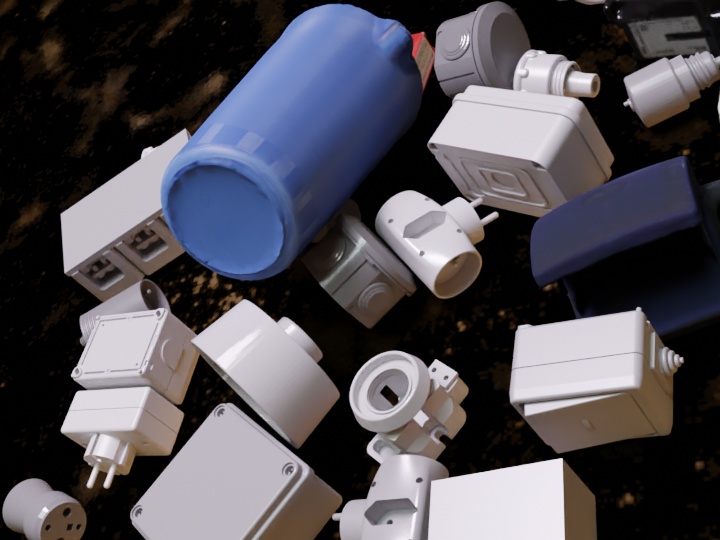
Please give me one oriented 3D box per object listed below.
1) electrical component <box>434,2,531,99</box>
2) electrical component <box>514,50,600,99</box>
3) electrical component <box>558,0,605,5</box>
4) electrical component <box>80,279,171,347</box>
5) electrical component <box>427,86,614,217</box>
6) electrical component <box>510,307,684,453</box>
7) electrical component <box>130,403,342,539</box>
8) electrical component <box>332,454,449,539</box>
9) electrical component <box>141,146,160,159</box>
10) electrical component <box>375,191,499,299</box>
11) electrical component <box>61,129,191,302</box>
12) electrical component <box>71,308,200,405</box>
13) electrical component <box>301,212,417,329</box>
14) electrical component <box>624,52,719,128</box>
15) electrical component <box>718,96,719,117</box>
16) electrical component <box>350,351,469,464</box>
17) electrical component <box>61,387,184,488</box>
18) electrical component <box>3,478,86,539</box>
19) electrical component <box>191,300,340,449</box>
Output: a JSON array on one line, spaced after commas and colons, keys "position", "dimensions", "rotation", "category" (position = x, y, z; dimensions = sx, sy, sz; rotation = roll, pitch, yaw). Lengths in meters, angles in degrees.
[{"position": [0.100, -0.171, 0.864], "dimensions": [0.051, 0.080, 0.080], "rotation": [-7, 52, 40], "category": "electrical component"}, {"position": [0.153, -0.144, 0.828], "dimensions": [0.062, 0.048, 0.048], "rotation": [12, 63, 35], "category": "electrical component"}, {"position": [0.221, -0.272, 0.837], "dimensions": [0.186, 0.105, 0.060], "rotation": [3, 58, 39], "category": "electrical component"}, {"position": [-0.212, 0.046, 0.946], "dimensions": [0.081, 0.043, 0.043], "rotation": [-29, 43, 15], "category": "electrical component"}, {"position": [0.117, -0.085, 0.779], "dimensions": [0.113, 0.078, 0.057], "rotation": [17, 68, 45], "category": "electrical component"}, {"position": [0.145, 0.068, 0.641], "dimensions": [0.096, 0.061, 0.061], "rotation": [-11, 50, 30], "category": "electrical component"}, {"position": [-0.087, 0.164, 0.740], "dimensions": [0.108, 0.056, 0.109], "rotation": [-51, 42, -10], "category": "electrical component"}, {"position": [0.014, 0.162, 0.675], "dimensions": [0.079, 0.043, 0.077], "rotation": [-12, 49, 31], "category": "electrical component"}, {"position": [-0.178, -0.105, 1.049], "dimensions": [0.062, 0.048, 0.048], "rotation": [-21, 45, 12], "category": "electrical component"}, {"position": [0.065, -0.028, 0.794], "dimensions": [0.079, 0.043, 0.077], "rotation": [-31, 52, -14], "category": "electrical component"}, {"position": [-0.198, -0.047, 0.999], "dimensions": [0.150, 0.061, 0.089], "rotation": [-32, 42, 11], "category": "electrical component"}, {"position": [-0.185, 0.076, 0.886], "dimensions": [0.096, 0.061, 0.061], "rotation": [-7, 52, 33], "category": "electrical component"}, {"position": [0.000, 0.000, 0.797], "dimensions": [0.051, 0.080, 0.080], "rotation": [-45, 41, 5], "category": "electrical component"}, {"position": [0.225, -0.133, 0.765], "dimensions": [0.078, 0.040, 0.040], "rotation": [-26, 44, 17], "category": "electrical component"}, {"position": [0.277, -0.101, 0.695], "dimensions": [0.079, 0.044, 0.077], "rotation": [-13, 49, 29], "category": "electrical component"}, {"position": [0.029, 0.090, 0.714], "dimensions": [0.078, 0.057, 0.058], "rotation": [-50, 42, -9], "category": "electrical component"}, {"position": [-0.195, 0.138, 0.852], "dimensions": [0.083, 0.047, 0.075], "rotation": [-7, 52, 33], "category": "electrical component"}, {"position": [-0.248, 0.194, 0.848], "dimensions": [0.055, 0.045, 0.045], "rotation": [13, 65, 43], "category": "electrical component"}, {"position": [-0.061, 0.068, 0.768], "dimensions": [0.060, 0.108, 0.108], "rotation": [-45, 41, -12], "category": "electrical component"}]
